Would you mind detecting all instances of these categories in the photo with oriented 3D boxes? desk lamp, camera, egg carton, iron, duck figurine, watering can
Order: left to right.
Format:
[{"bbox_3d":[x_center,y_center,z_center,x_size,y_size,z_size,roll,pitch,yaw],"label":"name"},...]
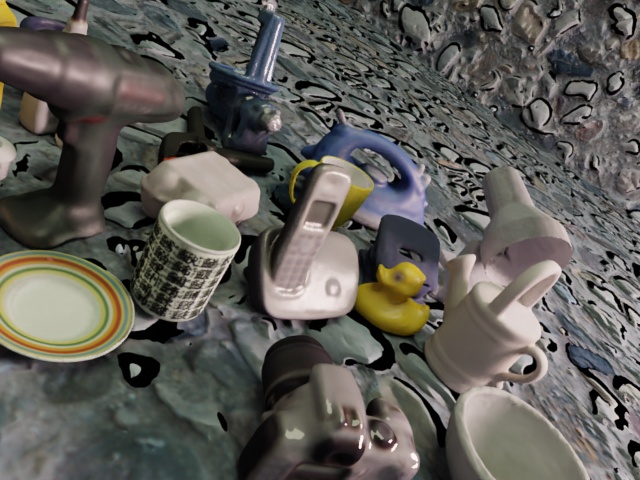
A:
[{"bbox_3d":[-0.144,-0.054,0.709,0.107,0.069,0.151,39,29,11],"label":"egg carton"},{"bbox_3d":[0.006,0.150,0.509,0.143,0.100,0.136,18,32,-26],"label":"camera"},{"bbox_3d":[0.096,-0.107,0.960,0.259,0.141,0.118,26,29,-13],"label":"iron"},{"bbox_3d":[0.105,0.070,0.750,0.105,0.086,0.077,27,29,-10],"label":"duck figurine"},{"bbox_3d":[0.250,0.007,0.861,0.118,0.213,0.203,17,32,-27],"label":"desk lamp"},{"bbox_3d":[0.218,0.092,0.715,0.172,0.194,0.101,40,29,13],"label":"watering can"}]

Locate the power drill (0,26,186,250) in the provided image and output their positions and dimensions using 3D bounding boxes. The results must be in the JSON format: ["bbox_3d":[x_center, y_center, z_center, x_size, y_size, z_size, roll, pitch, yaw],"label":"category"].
[{"bbox_3d":[-0.232,-0.096,0.540,0.075,0.208,0.230,39,29,12],"label":"power drill"}]

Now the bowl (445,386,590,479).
[{"bbox_3d":[0.188,0.237,0.584,0.168,0.074,0.167,25,29,-15],"label":"bowl"}]

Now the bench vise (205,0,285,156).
[{"bbox_3d":[-0.093,-0.259,0.923,0.207,0.219,0.122,46,31,24],"label":"bench vise"}]

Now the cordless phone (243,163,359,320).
[{"bbox_3d":[0.006,0.002,0.651,0.148,0.185,0.094,3,40,-42],"label":"cordless phone"}]

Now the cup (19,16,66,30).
[{"bbox_3d":[-0.338,-0.220,0.747,0.118,0.095,0.092,31,28,-4],"label":"cup"}]

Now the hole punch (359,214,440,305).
[{"bbox_3d":[0.121,0.031,0.823,0.109,0.091,0.101,23,30,-18],"label":"hole punch"}]

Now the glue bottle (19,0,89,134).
[{"bbox_3d":[-0.302,-0.209,0.683,0.037,0.173,0.078,36,28,7],"label":"glue bottle"}]
